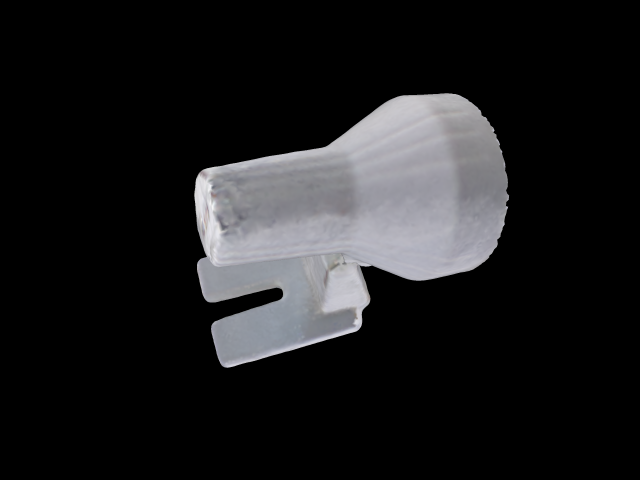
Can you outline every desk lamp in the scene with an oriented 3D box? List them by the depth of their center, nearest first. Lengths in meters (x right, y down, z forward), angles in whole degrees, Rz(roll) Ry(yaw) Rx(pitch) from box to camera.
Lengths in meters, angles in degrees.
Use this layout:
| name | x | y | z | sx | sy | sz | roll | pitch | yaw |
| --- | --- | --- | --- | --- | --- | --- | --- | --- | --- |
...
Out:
| name | x | y | z | sx | sy | sz | roll | pitch | yaw |
| --- | --- | --- | --- | --- | --- | --- | --- | --- | --- |
| desk lamp | 0.004 | 0.001 | 0.400 | 0.203 | 0.213 | 0.118 | -17 | 68 | -7 |
